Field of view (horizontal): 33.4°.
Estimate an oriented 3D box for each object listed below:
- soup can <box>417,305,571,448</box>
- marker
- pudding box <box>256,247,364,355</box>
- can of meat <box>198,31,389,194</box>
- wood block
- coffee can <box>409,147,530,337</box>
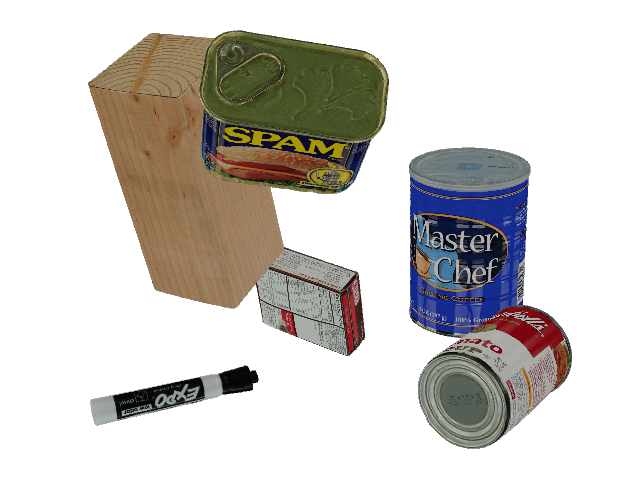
[{"bbox_3d":[0.118,0.091,0.723,0.069,0.068,0.102,0,15,36],"label":"soup can"},{"bbox_3d":[-0.103,0.110,0.765,0.121,0.020,0.020,-11,3,-18],"label":"marker"},{"bbox_3d":[-0.012,0.059,1.089,0.114,0.090,0.039,17,44,27],"label":"pudding box"},{"bbox_3d":[-0.019,-0.069,0.614,0.102,0.057,0.084,8,-21,-5],"label":"can of meat"},{"bbox_3d":[-0.106,-0.056,0.885,0.090,0.206,0.090,11,42,28],"label":"wood block"},{"bbox_3d":[0.128,0.000,0.932,0.103,0.140,0.103,-2,22,0],"label":"coffee can"}]
